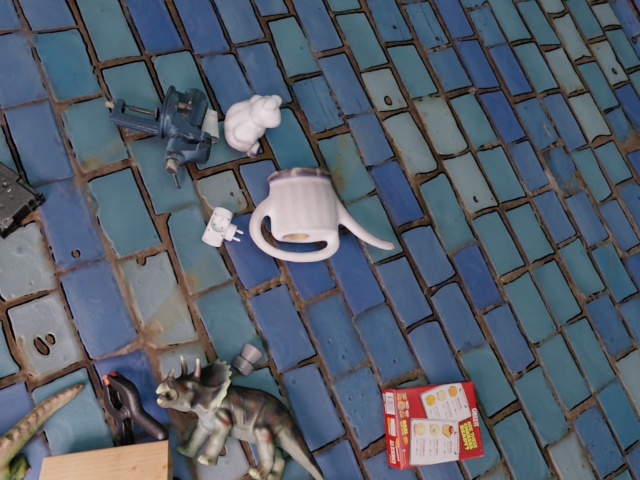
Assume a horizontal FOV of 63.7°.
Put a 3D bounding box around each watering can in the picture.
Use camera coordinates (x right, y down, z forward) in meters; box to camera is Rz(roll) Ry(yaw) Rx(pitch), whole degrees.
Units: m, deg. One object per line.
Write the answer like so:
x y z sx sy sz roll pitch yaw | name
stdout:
0.004 -0.061 1.207 0.348 0.102 0.227 -1 74 -20 | watering can

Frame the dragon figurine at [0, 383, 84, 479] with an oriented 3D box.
-0.560 0.371 0.796 0.122 0.239 0.416 43 67 1 | dragon figurine

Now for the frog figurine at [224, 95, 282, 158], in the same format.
-0.156 -0.279 1.188 0.122 0.157 0.140 32 67 -8 | frog figurine
